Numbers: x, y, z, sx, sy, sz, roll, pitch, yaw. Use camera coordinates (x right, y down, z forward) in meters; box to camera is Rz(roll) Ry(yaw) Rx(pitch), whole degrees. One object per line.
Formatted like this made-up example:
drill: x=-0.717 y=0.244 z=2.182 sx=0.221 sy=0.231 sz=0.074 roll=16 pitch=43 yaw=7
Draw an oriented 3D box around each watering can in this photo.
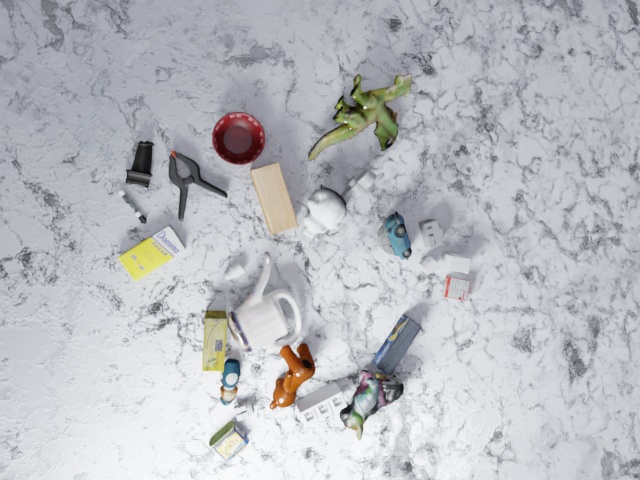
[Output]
watering can: x=-0.185 y=0.214 z=1.600 sx=0.225 sy=0.105 sz=0.342 roll=-25 pitch=115 yaw=-11

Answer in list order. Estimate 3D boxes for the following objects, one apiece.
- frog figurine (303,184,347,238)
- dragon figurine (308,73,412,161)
frog figurine: x=0.005 y=-0.082 z=1.632 sx=0.161 sy=0.123 sz=0.135 roll=-49 pitch=123 yaw=-16
dragon figurine: x=0.155 y=-0.377 z=1.661 sx=0.241 sy=0.124 sz=0.409 roll=31 pitch=96 yaw=-22
